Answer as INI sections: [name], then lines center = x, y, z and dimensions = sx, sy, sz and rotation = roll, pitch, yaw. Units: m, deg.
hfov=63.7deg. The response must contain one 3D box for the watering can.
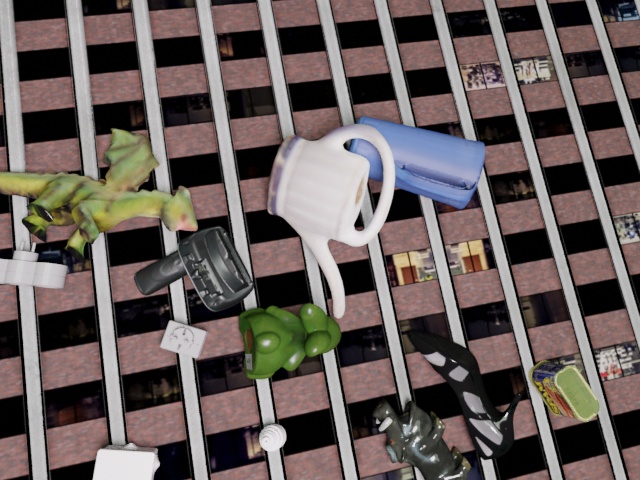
[watering can]
center = 0.003, -0.046, 0.923
dimensions = 0.225, 0.105, 0.344
rotation = 21, 103, 16

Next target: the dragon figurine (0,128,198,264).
[dragon figurine]
center = -0.401, -0.105, 0.911
dimensions = 0.412, 0.119, 0.247
rotation = 29, 58, 11
